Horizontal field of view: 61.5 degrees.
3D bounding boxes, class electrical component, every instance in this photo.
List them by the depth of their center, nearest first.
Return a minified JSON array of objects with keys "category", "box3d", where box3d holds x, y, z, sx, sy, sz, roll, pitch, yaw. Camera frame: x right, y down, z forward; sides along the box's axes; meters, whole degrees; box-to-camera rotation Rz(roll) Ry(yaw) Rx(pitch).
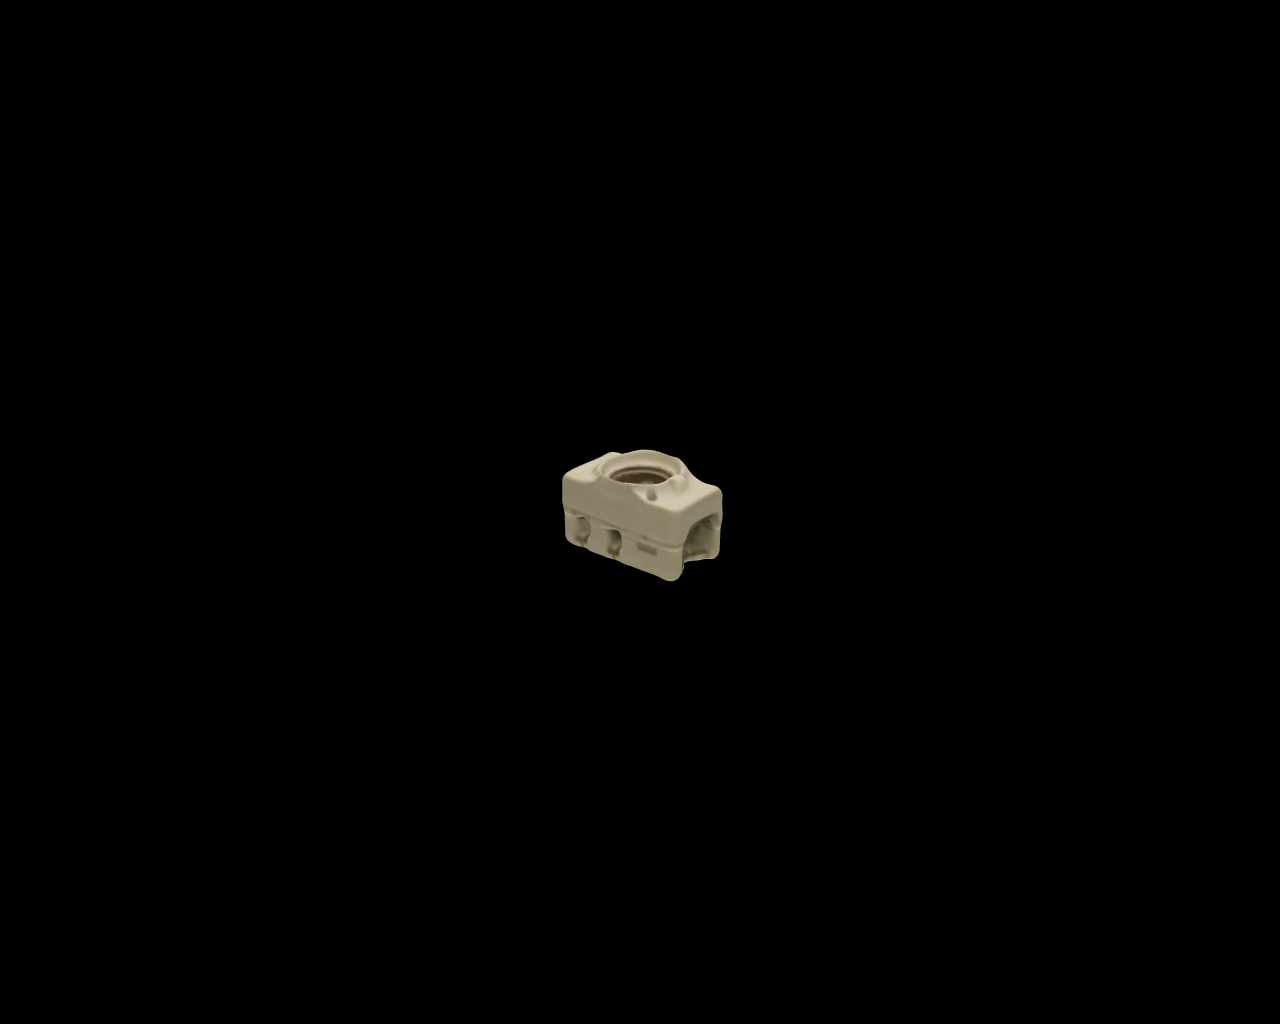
[{"category":"electrical component","box3d":[0.001,-0.003,0.650,0.089,0.055,0.050,20,32,36]}]
